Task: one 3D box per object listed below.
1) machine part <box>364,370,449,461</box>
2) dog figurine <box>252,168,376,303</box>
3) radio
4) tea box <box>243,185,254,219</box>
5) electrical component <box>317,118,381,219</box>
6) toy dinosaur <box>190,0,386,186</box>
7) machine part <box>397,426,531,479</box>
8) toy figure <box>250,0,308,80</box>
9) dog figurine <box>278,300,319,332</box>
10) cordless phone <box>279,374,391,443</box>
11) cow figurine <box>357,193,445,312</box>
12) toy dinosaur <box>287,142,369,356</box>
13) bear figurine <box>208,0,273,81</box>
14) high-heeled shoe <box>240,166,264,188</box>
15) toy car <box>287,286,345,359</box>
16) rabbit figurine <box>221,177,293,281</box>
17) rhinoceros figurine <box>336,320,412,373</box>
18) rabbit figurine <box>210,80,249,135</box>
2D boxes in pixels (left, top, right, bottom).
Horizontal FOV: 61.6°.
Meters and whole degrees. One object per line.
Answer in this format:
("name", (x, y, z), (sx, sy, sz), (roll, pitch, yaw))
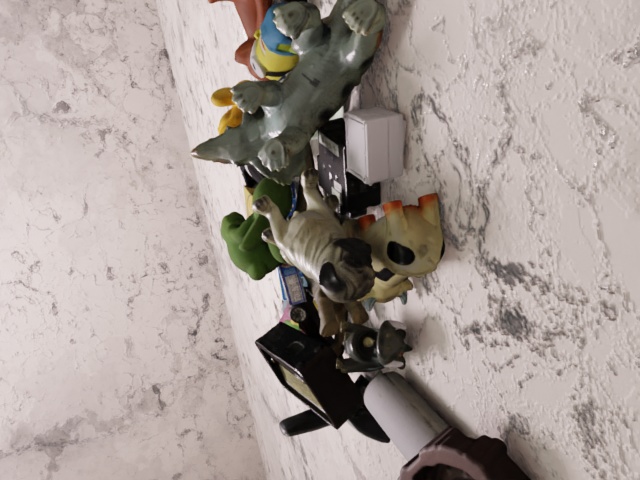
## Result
("machine part", (0.132, 0.266, 0.777), (0.243, 0.079, 0.079), (-141, 40, -60))
("dog figurine", (0.009, 0.026, 0.712), (0.191, 0.121, 0.172), (56, -175, 32))
("radio", (-0.027, 0.235, 0.975), (0.230, 0.073, 0.131), (9, 133, 60))
("tea box", (-0.116, -0.050, 1.254), (0.068, 0.098, 0.169), (-131, 33, -53))
("electrical component", (0.040, -0.102, 0.801), (0.115, 0.058, 0.134), (-126, 26, -53))
("toy dinosaur", (-0.004, -0.212, 0.687), (0.131, 0.405, 0.192), (43, -162, -1))
("machine part", (0.175, 0.305, 0.616), (0.180, 0.056, 0.179), (17, 115, 40))
("toy figure", (-0.061, -0.331, 0.897), (0.180, 0.089, 0.082), (144, 141, -61))
("dog figurine", (-0.039, 0.210, 1.215), (0.219, 0.108, 0.192), (109, 144, -56))
("cordless phone", (0.025, 0.327, 0.973), (0.147, 0.184, 0.088), (-155, 53, -68))
("cow figurine", (0.096, 0.023, 0.699), (0.195, 0.085, 0.127), (146, 115, -71))
("toy dinosaur", (-0.002, -0.003, 0.940), (0.199, 0.105, 0.470), (-142, 45, -67))
("bear figurine", (-0.138, -0.390, 1.011), (0.120, 0.132, 0.195), (-137, 42, -63))
("high-heeled shoe", (-0.120, -0.115, 1.064), (0.249, 0.086, 0.145), (-105, 24, -53))
("toy car", (-0.007, 0.185, 1.065), (0.202, 0.053, 0.089), (62, -167, -17))
("rabbit figurine", (-0.101, -0.027, 0.907), (0.159, 0.121, 0.170), (-94, 22, -53))
("rhinoceros figurine", (0.081, 0.166, 0.812), (0.190, 0.112, 0.073), (90, -170, -72))
("rabbit figurine", (-0.180, -0.283, 1.205), (0.162, 0.122, 0.173), (38, -120, -64))
